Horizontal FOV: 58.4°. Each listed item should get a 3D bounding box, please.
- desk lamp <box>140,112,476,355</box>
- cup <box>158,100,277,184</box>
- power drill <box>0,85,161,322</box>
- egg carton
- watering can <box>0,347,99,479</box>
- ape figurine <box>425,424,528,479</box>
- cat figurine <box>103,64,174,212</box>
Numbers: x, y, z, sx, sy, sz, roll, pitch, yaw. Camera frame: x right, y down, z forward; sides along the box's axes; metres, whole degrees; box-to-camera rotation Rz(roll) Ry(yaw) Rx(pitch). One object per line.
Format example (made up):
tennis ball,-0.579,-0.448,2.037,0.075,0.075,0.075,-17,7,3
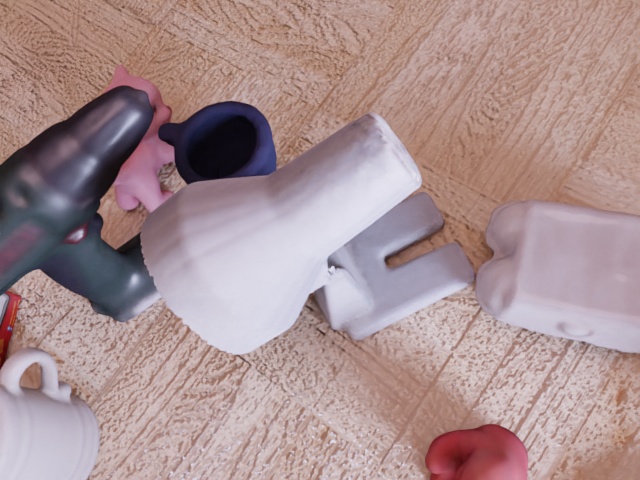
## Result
desk lamp,0.004,0.002,0.429,0.203,0.214,0.117,-27,65,2
cup,-0.089,-0.072,0.545,0.117,0.095,0.092,17,74,19
power drill,-0.196,-0.007,0.483,0.229,0.209,0.075,-37,65,-2
egg carton,0.203,0.027,0.451,0.150,0.069,0.107,10,72,17
watering can,-0.271,0.167,0.441,0.100,0.194,0.173,-1,69,13
ape figurine,0.116,0.166,0.406,0.076,0.092,0.077,-35,65,-1
cat figurine,-0.184,-0.103,0.567,0.067,0.118,0.128,5,71,16
